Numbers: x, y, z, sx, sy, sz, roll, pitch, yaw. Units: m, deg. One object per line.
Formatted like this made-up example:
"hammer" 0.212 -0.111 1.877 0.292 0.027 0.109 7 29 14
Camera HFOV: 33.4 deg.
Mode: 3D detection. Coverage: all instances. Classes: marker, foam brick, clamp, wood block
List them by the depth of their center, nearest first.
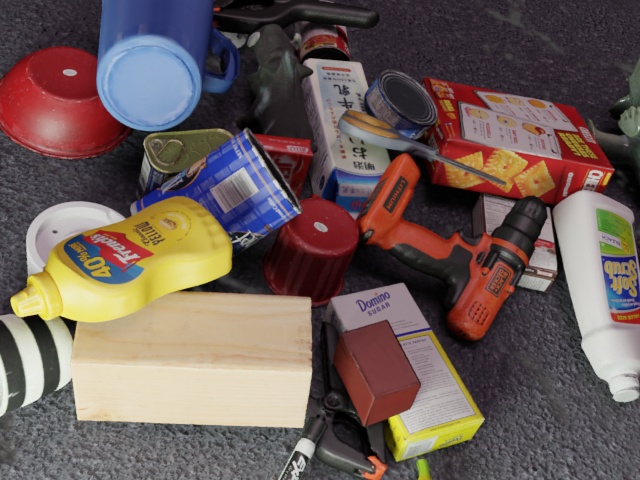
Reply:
"marker" -0.025 0.210 0.961 0.020 0.020 0.121 27 63 4
"wood block" -0.113 0.107 0.969 0.206 0.091 0.090 3 47 -4
"foam brick" 0.053 0.125 1.007 0.051 0.053 0.078 -14 57 -20
"clamp" -0.003 0.162 1.023 0.120 0.039 0.171 -20 57 -19
"clamp" -0.041 -0.293 1.334 0.209 0.036 0.165 -24 52 -26

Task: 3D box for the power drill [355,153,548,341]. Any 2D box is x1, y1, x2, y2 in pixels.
"power drill" 0.143 -0.011 1.157 0.187 0.057 0.184 35 70 -6

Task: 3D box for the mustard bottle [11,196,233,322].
"mustard bottle" -0.178 0.024 0.934 0.191 0.058 0.096 -24 48 -32

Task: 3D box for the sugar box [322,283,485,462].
"sugar box" 0.081 0.129 1.078 0.093 0.048 0.176 -10 51 -27

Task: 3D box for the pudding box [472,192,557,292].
"pudding box" 0.227 0.001 1.251 0.090 0.039 0.113 11 44 -7

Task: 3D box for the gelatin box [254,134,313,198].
"gelatin box" -0.054 -0.073 1.175 0.073 0.089 0.030 6 44 -16

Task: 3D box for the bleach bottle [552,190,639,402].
"bleach bottle" 0.329 0.067 1.212 0.102 0.068 0.251 22 48 -30

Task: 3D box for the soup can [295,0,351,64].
"soup can" 0.003 -0.253 1.372 0.068 0.069 0.102 8 47 -14

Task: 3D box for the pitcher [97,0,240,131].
"pitcher" -0.174 -0.214 1.185 0.149 0.145 0.243 -13 32 2

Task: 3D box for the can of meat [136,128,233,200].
"can of meat" -0.143 -0.068 1.142 0.101 0.084 0.057 -7 53 -26

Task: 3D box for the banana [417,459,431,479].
"banana" 0.041 0.262 0.954 0.197 0.037 0.070 -18 40 -34

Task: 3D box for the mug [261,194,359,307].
"mug" -0.007 0.001 1.132 0.093 0.082 0.117 11 47 -11

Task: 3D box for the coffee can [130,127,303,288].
"coffee can" -0.103 -0.032 1.067 0.140 0.102 0.103 -33 60 5

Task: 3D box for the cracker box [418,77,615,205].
"cracker box" 0.230 -0.118 1.317 0.213 0.072 0.164 10 33 -13

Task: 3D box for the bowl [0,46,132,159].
"bowl" -0.284 -0.167 1.197 0.162 0.055 0.162 11 47 -12

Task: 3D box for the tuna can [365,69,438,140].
"tuna can" 0.095 -0.157 1.252 0.086 0.034 0.086 25 40 -23

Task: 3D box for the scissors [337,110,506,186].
"scissors" 0.107 -0.107 1.197 0.201 0.016 0.096 16 20 -21
